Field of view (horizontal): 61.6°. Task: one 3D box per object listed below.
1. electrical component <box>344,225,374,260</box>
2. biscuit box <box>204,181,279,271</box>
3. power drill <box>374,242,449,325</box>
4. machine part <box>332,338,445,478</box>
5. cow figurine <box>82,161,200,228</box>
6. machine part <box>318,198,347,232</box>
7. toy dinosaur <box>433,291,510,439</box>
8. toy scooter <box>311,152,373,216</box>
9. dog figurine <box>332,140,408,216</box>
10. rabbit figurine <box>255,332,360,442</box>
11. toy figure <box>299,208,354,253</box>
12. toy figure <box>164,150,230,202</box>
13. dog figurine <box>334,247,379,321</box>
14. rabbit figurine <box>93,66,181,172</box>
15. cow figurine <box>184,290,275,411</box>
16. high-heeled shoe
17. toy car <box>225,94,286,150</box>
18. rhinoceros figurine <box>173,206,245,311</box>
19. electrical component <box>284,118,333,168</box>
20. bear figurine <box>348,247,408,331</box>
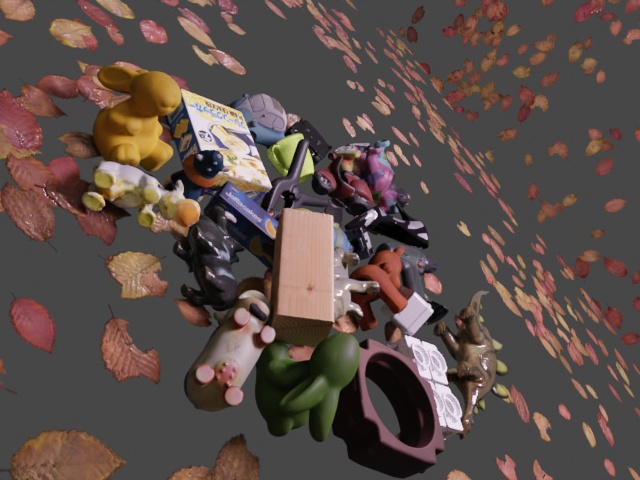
[{"bbox_3d":[0.084,0.010,1.194,0.119,0.048,0.074,-36,107,-73],"label":"electrical component"},{"bbox_3d":[-0.117,-0.017,0.995,0.202,0.059,0.063,40,31,-15],"label":"biscuit box"},{"bbox_3d":[0.243,0.100,1.320,0.232,0.086,0.207,23,43,-36],"label":"power drill"},{"bbox_3d":[0.111,0.289,0.926,0.201,0.087,0.201,30,35,-28],"label":"machine part"},{"bbox_3d":[-0.268,-0.070,0.828,0.167,0.068,0.098,19,22,-22],"label":"cow figurine"},{"bbox_3d":[0.024,-0.050,1.242,0.084,0.039,0.139,37,33,-11],"label":"machine part"},{"bbox_3d":[0.362,0.258,1.270,0.198,0.105,0.471,46,41,-24],"label":"toy dinosaur"},{"bbox_3d":[0.059,-0.148,1.349,0.183,0.075,0.135,26,50,-28],"label":"toy scooter"},{"bbox_3d":[0.136,-0.148,1.447,0.108,0.192,0.219,-49,132,-63],"label":"dog figurine"},{"bbox_3d":[-0.018,0.198,0.773,0.121,0.170,0.159,41,30,-15],"label":"rabbit figurine"},{"bbox_3d":[-0.002,-0.006,1.105,0.180,0.089,0.082,26,31,-31],"label":"toy figure"},{"bbox_3d":[-0.207,-0.102,0.878,0.064,0.154,0.058,1,58,-51],"label":"toy figure"},{"bbox_3d":[-0.013,0.092,0.980,0.190,0.121,0.173,-13,41,-41],"label":"dog figurine"},{"bbox_3d":[-0.289,-0.212,0.879,0.122,0.173,0.162,-7,66,-51],"label":"rabbit figurine"},{"bbox_3d":[-0.123,0.151,0.759,0.085,0.127,0.195,37,47,-11],"label":"cow figurine"},{"bbox_3d":[0.171,-0.013,1.336,0.249,0.086,0.145,-21,78,-40],"label":"high-heeled shoe"},{"bbox_3d":[-0.131,-0.275,1.227,0.161,0.103,0.109,16,45,-41],"label":"toy car"},{"bbox_3d":[-0.171,0.022,0.868,0.112,0.073,0.190,21,41,-38],"label":"rhinoceros figurine"},{"bbox_3d":[-0.038,-0.239,1.353,0.115,0.058,0.134,43,30,-7],"label":"electrical component"},{"bbox_3d":[0.133,0.095,1.149,0.132,0.120,0.196,59,26,8],"label":"bear figurine"}]
